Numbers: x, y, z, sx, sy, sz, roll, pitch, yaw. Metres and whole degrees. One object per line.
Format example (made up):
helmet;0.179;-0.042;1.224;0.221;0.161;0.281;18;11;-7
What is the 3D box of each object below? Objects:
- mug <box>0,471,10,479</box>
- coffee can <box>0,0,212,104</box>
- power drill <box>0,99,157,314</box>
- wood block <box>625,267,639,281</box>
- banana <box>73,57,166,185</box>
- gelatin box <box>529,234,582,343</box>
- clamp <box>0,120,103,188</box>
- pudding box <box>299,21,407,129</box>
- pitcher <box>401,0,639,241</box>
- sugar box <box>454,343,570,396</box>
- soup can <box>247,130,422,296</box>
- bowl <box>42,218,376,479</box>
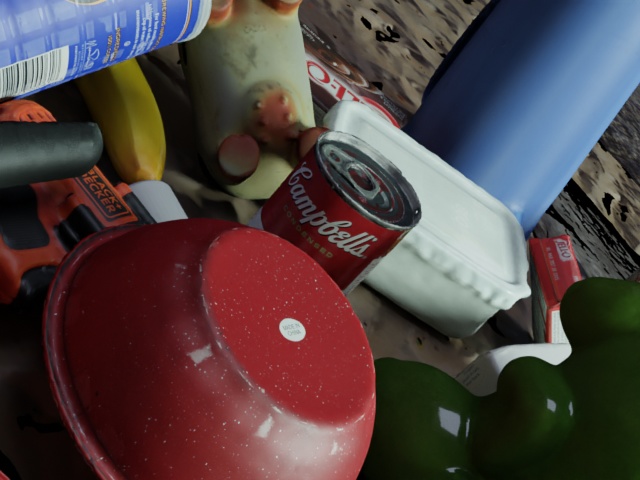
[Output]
mug;-0.124;0.112;0.304;0.081;0.093;0.117;45;60;-4
coffee can;-0.138;-0.126;0.521;0.140;0.103;0.103;-27;69;-29
power drill;-0.130;0.026;0.434;0.184;0.057;0.187;49;28;12
wood block;0.285;0.117;0.775;0.206;0.091;0.090;46;29;8
banana;-0.132;-0.102;0.612;0.198;0.037;0.069;57;18;17
gelatin box;0.162;0.053;0.721;0.030;0.089;0.073;-6;36;5
clamp;-0.157;-0.029;0.371;0.164;0.036;0.210;30;30;-23
pudding box;0.006;-0.101;0.782;0.113;0.039;0.090;39;30;-5
pitcher;0.162;-0.128;0.799;0.149;0.243;0.144;40;30;10
sugar box;0.152;0.141;0.599;0.093;0.048;0.176;0;55;-35
soup can;-0.004;0.001;0.569;0.068;0.102;0.068;30;31;-21
bowl;-0.029;0.047;0.432;0.162;0.055;0.162;33;35;-28
